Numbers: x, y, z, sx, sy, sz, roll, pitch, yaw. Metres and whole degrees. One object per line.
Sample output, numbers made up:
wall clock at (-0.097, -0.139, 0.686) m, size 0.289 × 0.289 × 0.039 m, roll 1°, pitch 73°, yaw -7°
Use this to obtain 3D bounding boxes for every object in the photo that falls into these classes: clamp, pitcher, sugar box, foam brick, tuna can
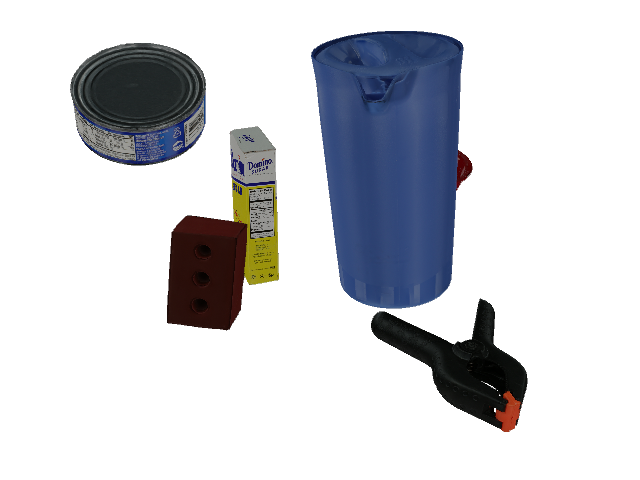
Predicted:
clamp at (0.134, 0.101, 0.928) m, size 0.120 × 0.039 × 0.172 m, roll -16°, pitch 36°, yaw -23°
pitcher at (0.068, -0.069, 0.992) m, size 0.149 × 0.243 × 0.145 m, roll -20°, pitch 30°, yaw -30°
sugar box at (-0.083, -0.044, 1.327) m, size 0.048 × 0.176 × 0.093 m, roll -9°, pitch 25°, yaw -13°
foam brick at (-0.090, 0.025, 0.854) m, size 0.053 × 0.078 × 0.051 m, roll 6°, pitch 14°, yaw 6°
tuna can at (-0.117, -0.088, 0.691) m, size 0.086 × 0.086 × 0.034 m, roll 0°, pitch -42°, yaw -5°

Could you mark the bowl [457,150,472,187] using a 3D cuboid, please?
bowl at (0.085, -0.066, 1.189) m, size 0.162 × 0.055 × 0.162 m, roll 3°, pitch 26°, yaw -2°
